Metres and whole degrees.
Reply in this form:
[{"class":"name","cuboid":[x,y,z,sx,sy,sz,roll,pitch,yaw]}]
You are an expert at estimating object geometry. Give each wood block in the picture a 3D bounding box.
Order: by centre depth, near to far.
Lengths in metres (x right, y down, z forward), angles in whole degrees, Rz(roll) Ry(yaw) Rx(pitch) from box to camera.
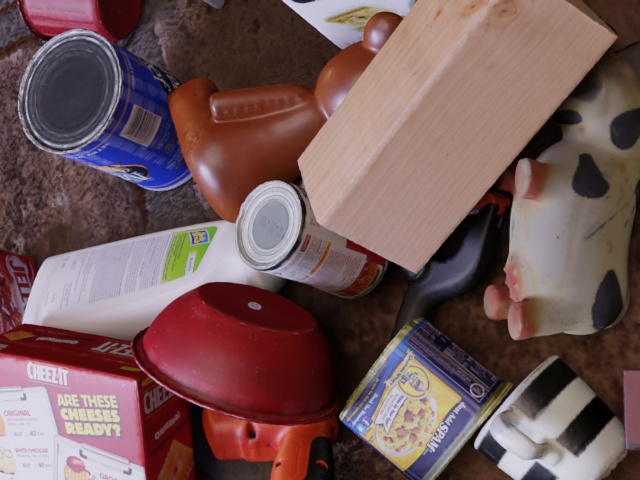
[{"class":"wood block","cuboid":[0.084,-0.092,0.715,0.206,0.090,0.090,-52,28,22]}]

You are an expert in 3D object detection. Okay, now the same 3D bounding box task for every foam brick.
[{"class":"foam brick","cuboid":[0.231,0.113,0.698,0.053,0.078,0.051,-4,77,23]}]

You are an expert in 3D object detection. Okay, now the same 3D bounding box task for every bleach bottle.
[{"class":"bleach bottle","cuboid":[-0.121,0.037,0.883,0.251,0.068,0.102,-13,48,22]}]

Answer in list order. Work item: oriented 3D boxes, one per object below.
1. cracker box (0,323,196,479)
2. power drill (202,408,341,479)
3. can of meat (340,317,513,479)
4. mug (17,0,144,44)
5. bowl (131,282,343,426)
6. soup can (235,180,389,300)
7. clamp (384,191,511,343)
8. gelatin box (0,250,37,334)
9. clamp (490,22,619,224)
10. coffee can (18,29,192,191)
[{"class":"cracker box","cuboid":[-0.181,0.183,0.846,0.164,0.072,0.214,6,109,26]},{"class":"power drill","cuboid":[-0.050,0.187,0.757,0.184,0.057,0.187,-7,32,2]},{"class":"can of meat","cuboid":[0.073,0.117,0.764,0.084,0.057,0.102,39,118,12]},{"class":"mug","cuboid":[-0.215,-0.214,0.979,0.082,0.093,0.117,10,115,22]},{"class":"bowl","cuboid":[-0.053,0.073,0.781,0.162,0.161,0.055,25,105,28]},{"class":"soup can","cuboid":[-0.005,0.001,0.782,0.069,0.102,0.068,-14,67,38]},{"class":"clamp","cuboid":[0.068,0.015,0.810,0.120,0.039,0.172,47,111,21]},{"class":"gelatin box","cuboid":[-0.282,0.053,0.962,0.030,0.073,0.089,-24,70,19]},{"class":"clamp","cuboid":[0.108,-0.098,0.820,0.210,0.036,0.164,15,93,30]},{"class":"coffee can","cuboid":[-0.167,-0.106,0.898,0.103,0.140,0.103,-5,78,25]}]
